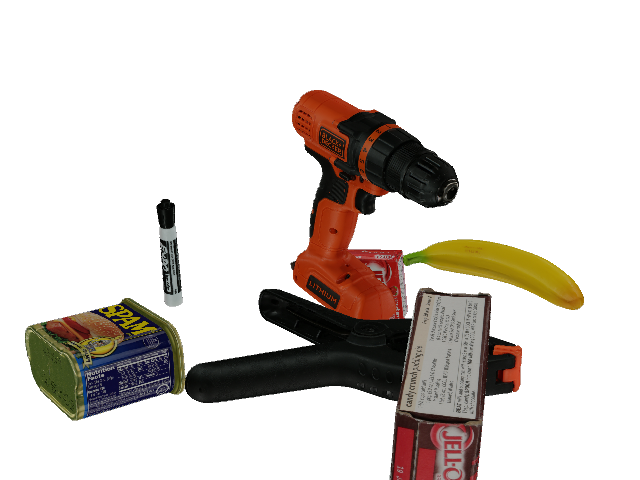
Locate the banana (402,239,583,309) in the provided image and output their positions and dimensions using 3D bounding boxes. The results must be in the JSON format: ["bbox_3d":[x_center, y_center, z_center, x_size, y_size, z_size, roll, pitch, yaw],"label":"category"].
[{"bbox_3d":[0.184,0.032,1.088,0.198,0.037,0.069,12,39,34],"label":"banana"}]

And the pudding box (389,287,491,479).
[{"bbox_3d":[0.052,0.085,0.471,0.039,0.090,0.113,7,25,6],"label":"pudding box"}]

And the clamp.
[{"bbox_3d":[0.029,0.072,0.724,0.210,0.036,0.164,2,18,8],"label":"clamp"}]

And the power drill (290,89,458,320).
[{"bbox_3d":[0.040,-0.020,0.929,0.057,0.188,0.185,-17,37,-35],"label":"power drill"}]

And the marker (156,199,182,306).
[{"bbox_3d":[-0.156,0.013,1.104,0.020,0.121,0.020,-1,29,0],"label":"marker"}]

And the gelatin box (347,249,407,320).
[{"bbox_3d":[0.065,0.054,1.302,0.073,0.089,0.030,2,29,17],"label":"gelatin box"}]

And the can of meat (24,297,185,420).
[{"bbox_3d":[-0.162,0.087,0.794,0.083,0.057,0.102,-14,21,-33],"label":"can of meat"}]
